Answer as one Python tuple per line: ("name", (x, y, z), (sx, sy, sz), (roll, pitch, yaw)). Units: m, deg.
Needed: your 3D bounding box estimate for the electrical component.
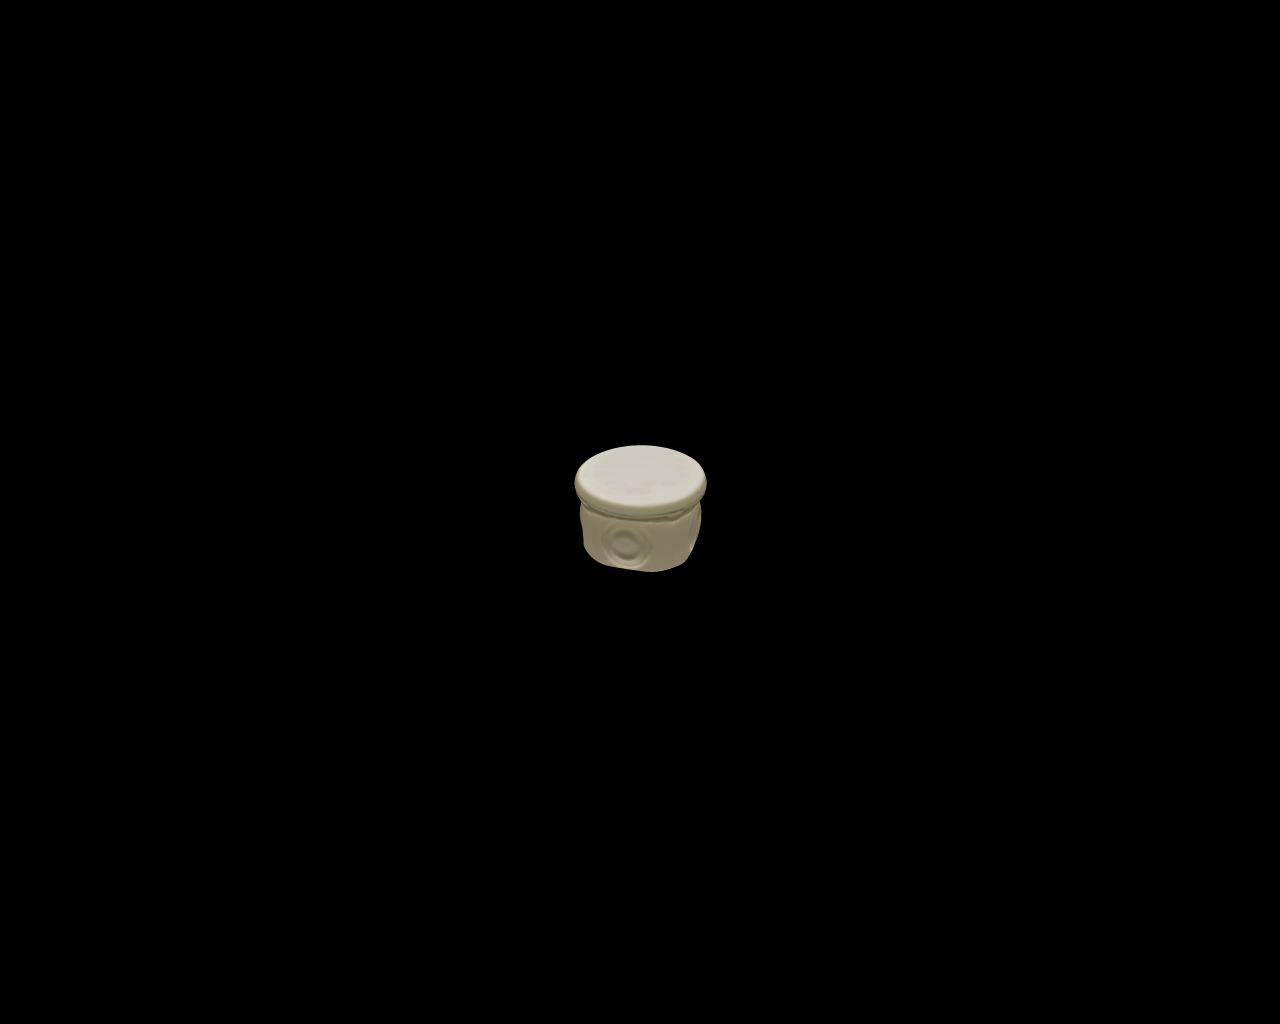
("electrical component", (0.001, -0.003, 0.650), (0.080, 0.050, 0.080), (0, 31, 0))
